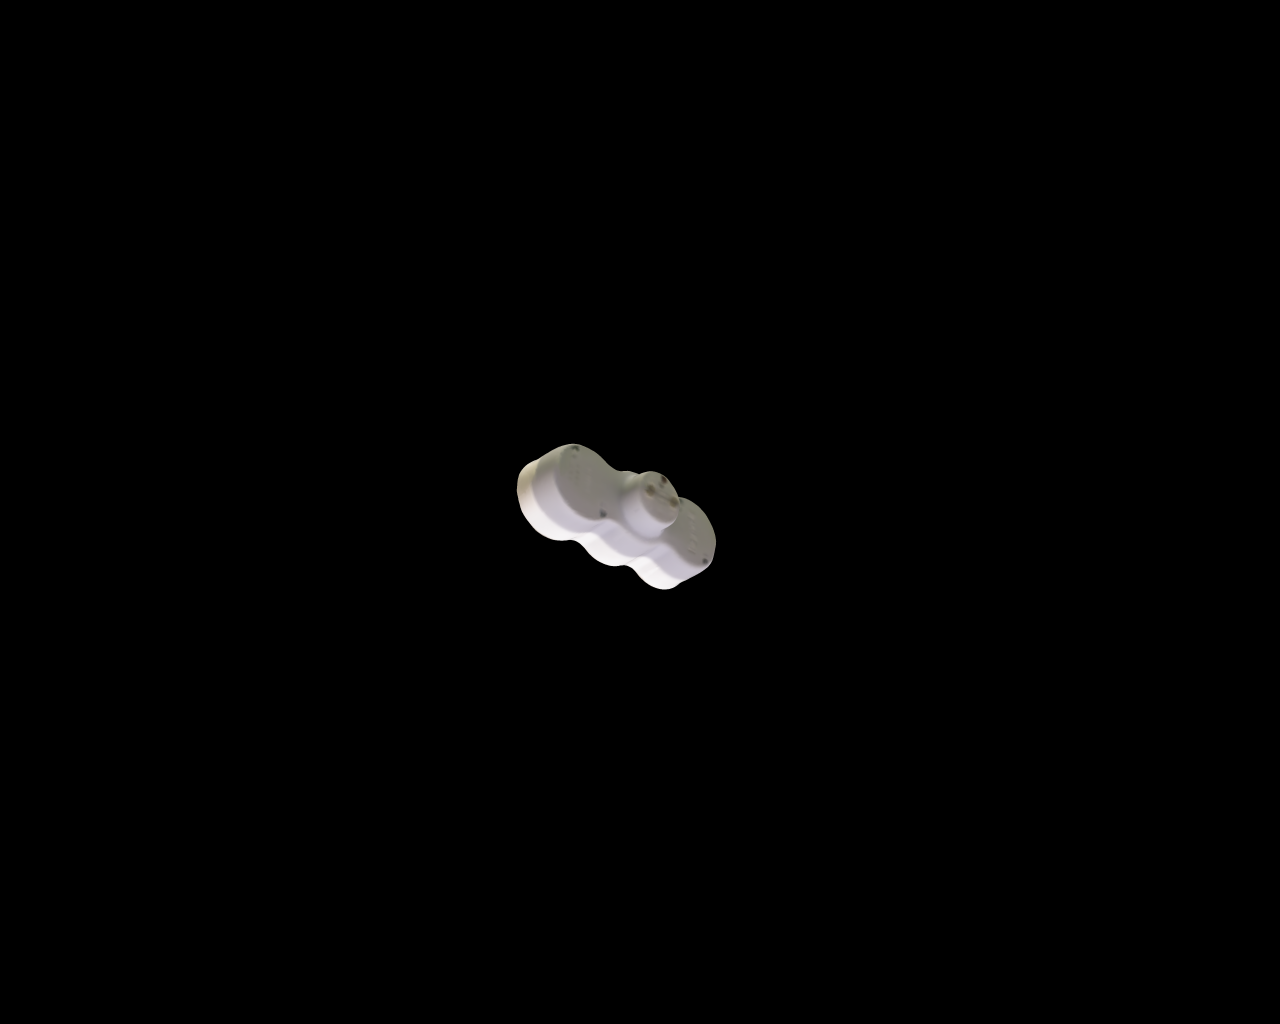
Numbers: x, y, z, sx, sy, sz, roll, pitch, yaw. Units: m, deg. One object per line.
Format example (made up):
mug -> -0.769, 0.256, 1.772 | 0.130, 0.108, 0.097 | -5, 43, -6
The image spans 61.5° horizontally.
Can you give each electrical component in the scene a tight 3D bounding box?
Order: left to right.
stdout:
electrical component -> 0.001, -0.003, 0.650 | 0.138, 0.052, 0.073 | 27, -41, -36
